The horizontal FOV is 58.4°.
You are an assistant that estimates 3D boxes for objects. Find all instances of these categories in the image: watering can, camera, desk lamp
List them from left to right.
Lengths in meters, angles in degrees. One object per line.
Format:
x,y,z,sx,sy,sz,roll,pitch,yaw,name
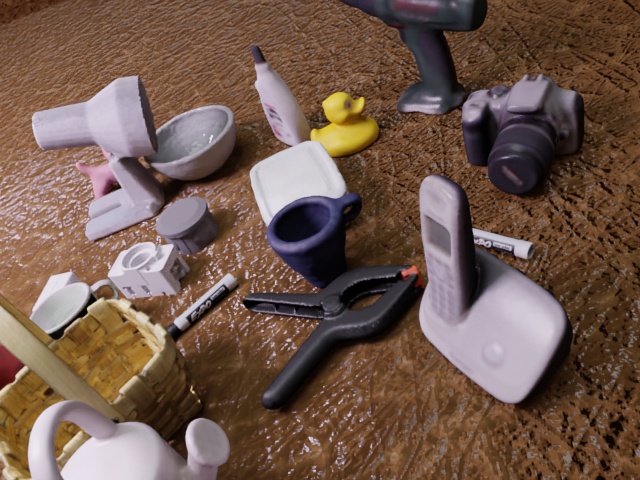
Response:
-0.326,-0.131,0.898,0.203,0.214,0.117,-23,40,2,desk lamp
-0.157,0.197,0.467,0.173,0.194,0.100,-36,41,-12,watering can
0.234,-0.129,0.696,0.142,0.101,0.137,7,49,33,camera

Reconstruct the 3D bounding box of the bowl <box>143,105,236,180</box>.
-0.208,-0.153,0.970,0.167,0.075,0.167,-14,41,13,bowl

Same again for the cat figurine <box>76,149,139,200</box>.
-0.362,-0.143,1.005,0.128,0.118,0.067,-30,40,-6,cat figurine

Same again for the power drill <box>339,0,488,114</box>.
0.137,-0.293,0.841,0.228,0.209,0.076,12,52,36,power drill

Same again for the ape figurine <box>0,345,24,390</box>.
-0.414,0.160,0.721,0.076,0.092,0.077,-18,40,9,ape figurine

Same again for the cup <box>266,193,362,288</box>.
0.006,0.002,0.674,0.118,0.095,0.091,-31,40,-7,cup

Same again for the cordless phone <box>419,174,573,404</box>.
0.140,0.039,0.494,0.094,0.185,0.147,-37,41,-14,cordless phone

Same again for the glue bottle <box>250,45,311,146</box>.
-0.071,-0.229,0.906,0.037,0.173,0.077,-43,43,-20,glue bottle

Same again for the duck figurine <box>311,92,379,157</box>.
0.030,-0.181,0.869,0.104,0.086,0.077,-18,40,9,duck figurine
